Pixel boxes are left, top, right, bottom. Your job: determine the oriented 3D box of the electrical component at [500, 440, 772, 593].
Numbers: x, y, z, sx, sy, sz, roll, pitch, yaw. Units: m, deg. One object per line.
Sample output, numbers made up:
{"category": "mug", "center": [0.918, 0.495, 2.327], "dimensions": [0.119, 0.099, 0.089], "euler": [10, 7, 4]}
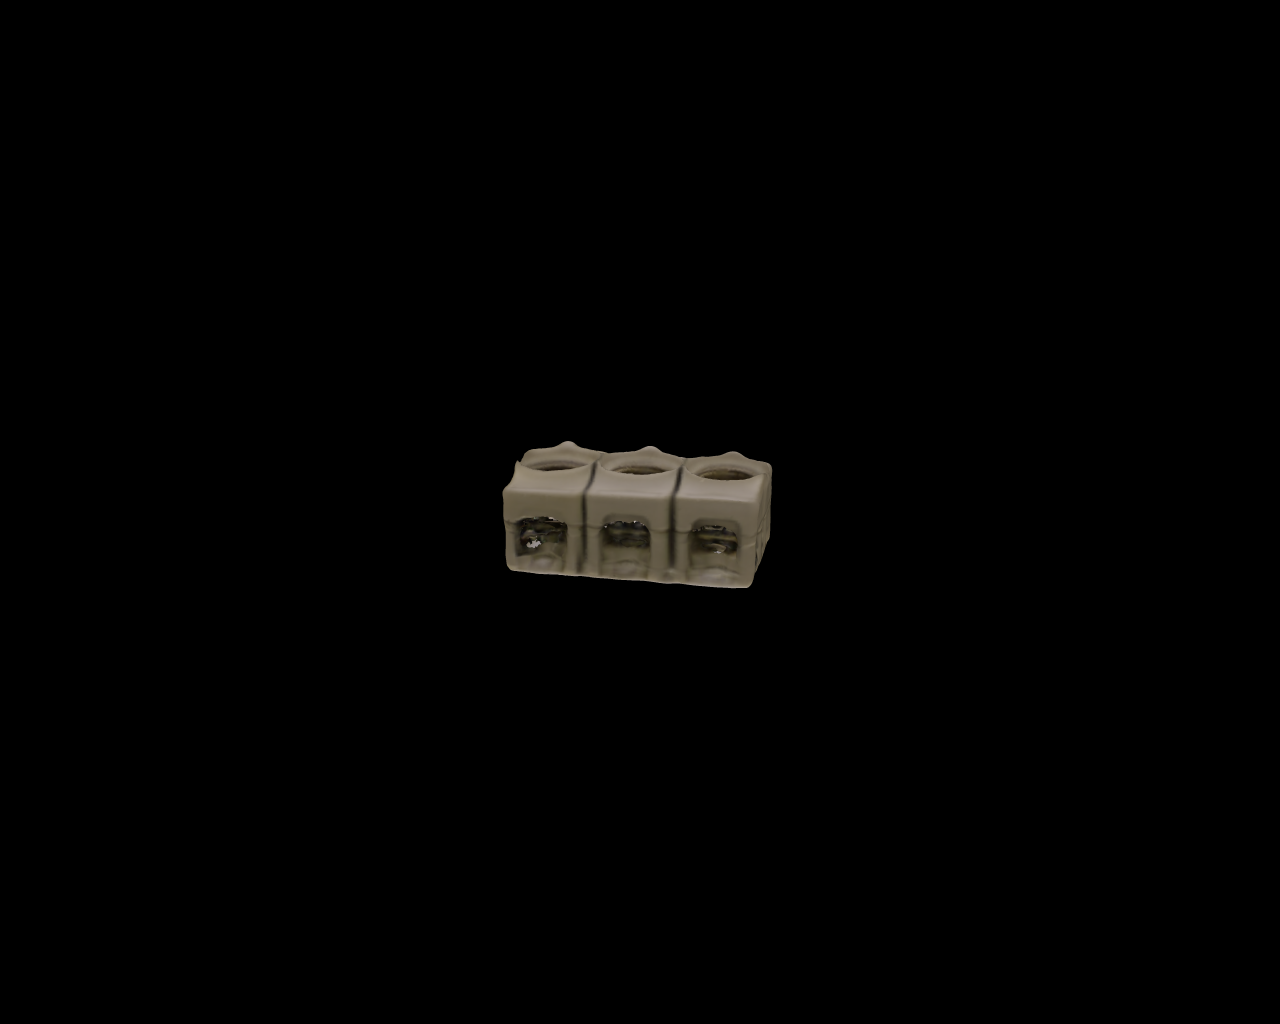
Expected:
{"category": "electrical component", "center": [0.001, -0.003, 0.650], "dimensions": [0.150, 0.061, 0.090], "euler": [4, 20, 12]}
